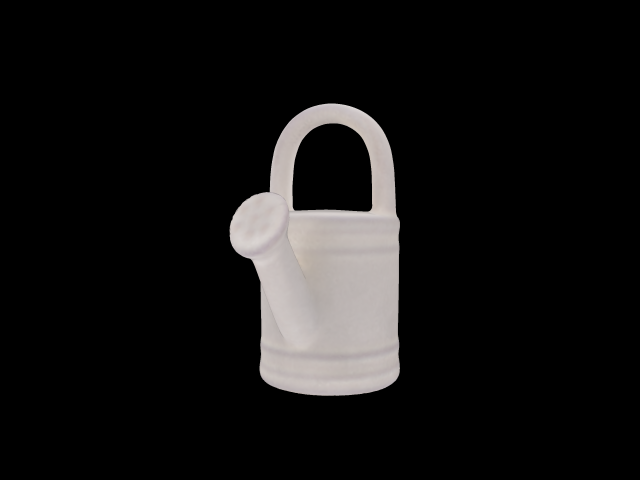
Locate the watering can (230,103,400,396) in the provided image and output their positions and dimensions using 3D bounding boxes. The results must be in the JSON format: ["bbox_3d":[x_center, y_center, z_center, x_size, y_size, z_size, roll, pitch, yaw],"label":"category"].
[{"bbox_3d":[0.006,0.001,0.399,0.101,0.194,0.173,0,3,7],"label":"watering can"}]
